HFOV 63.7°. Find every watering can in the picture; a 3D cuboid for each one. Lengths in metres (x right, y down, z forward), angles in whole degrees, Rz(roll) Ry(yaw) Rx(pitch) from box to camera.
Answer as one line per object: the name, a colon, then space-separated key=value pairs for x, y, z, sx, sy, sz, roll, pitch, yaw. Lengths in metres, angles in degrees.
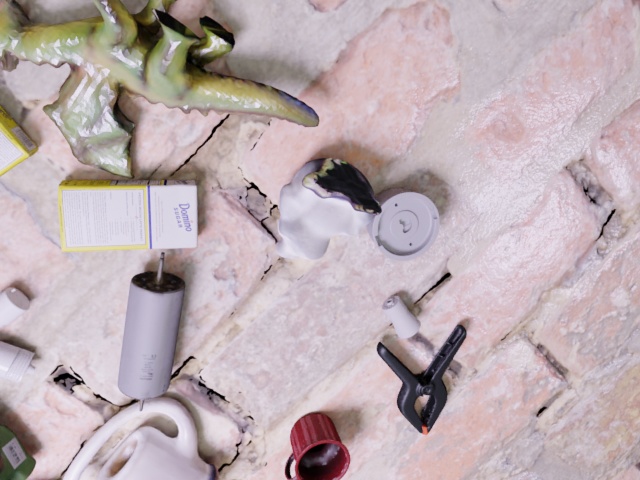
watering can: x=-0.298 y=0.414 z=0.779 sx=0.222 sy=0.104 sz=0.351 roll=41 pitch=74 yaw=-19

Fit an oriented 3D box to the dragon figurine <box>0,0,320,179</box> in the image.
dragon figurine: x=-0.226 y=-0.185 z=0.660 sx=0.407 sy=0.125 sz=0.239 roll=34 pitch=113 yaw=-19

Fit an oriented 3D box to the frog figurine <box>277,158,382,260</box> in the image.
frog figurine: x=0.002 y=-0.038 z=0.759 sx=0.137 sy=0.125 sz=0.156 roll=8 pitch=141 yaw=-25
